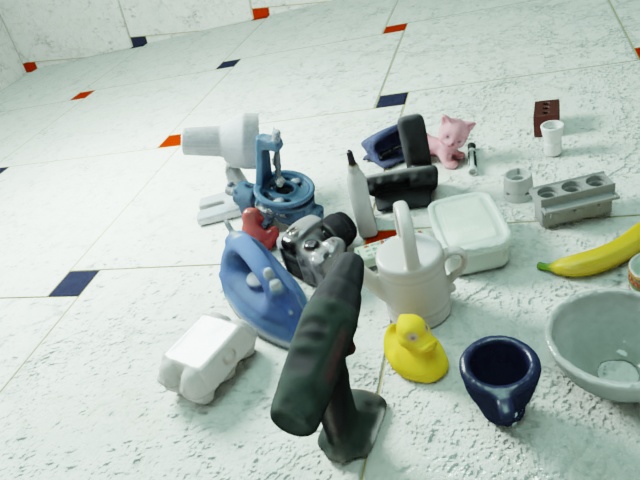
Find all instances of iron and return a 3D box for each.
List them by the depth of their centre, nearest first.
[{"bbox_3d":[-0.091,0.066,0.938,0.119,0.142,0.257,-29,36,-17],"label":"iron"}]

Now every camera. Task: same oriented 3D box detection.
[{"bbox_3d":[0.009,0.004,1.020,0.137,0.101,0.142,-36,38,-26],"label":"camera"}]

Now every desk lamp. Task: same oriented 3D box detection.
[{"bbox_3d":[-0.201,-0.160,1.243,0.203,0.214,0.118,-15,34,3],"label":"desk lamp"}]

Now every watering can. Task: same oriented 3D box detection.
[{"bbox_3d":[0.126,0.035,0.843,0.173,0.194,0.100,-24,35,-11],"label":"watering can"}]

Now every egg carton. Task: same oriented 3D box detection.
[{"bbox_3d":[-0.169,0.178,0.876,0.107,0.069,0.150,10,42,34],"label":"egg carton"}]

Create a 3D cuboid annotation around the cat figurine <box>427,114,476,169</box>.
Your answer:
[{"bbox_3d":[0.263,-0.217,1.212,0.127,0.118,0.067,12,43,36],"label":"cat figurine"}]

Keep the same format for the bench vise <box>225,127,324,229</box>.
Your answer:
[{"bbox_3d":[-0.110,-0.111,1.128,0.207,0.220,0.121,-7,35,14],"label":"bench vise"}]

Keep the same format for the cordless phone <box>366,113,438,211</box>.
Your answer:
[{"bbox_3d":[0.151,-0.156,1.113,0.147,0.185,0.094,-9,35,11],"label":"cordless phone"}]

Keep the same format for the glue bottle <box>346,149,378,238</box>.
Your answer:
[{"bbox_3d":[0.073,-0.091,1.064,0.037,0.173,0.078,-12,34,7],"label":"glue bottle"}]

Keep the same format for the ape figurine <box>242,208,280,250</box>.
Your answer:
[{"bbox_3d":[-0.124,-0.023,1.123,0.076,0.092,0.077,-36,38,-26],"label":"ape figurine"}]

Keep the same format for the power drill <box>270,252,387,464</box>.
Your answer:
[{"bbox_3d":[0.020,0.158,0.698,0.075,0.209,0.230,2,38,26],"label":"power drill"}]

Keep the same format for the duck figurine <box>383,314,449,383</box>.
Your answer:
[{"bbox_3d":[0.127,0.138,0.792,0.078,0.086,0.104,-32,37,-21],"label":"duck figurine"}]

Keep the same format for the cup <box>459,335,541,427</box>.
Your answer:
[{"bbox_3d":[0.217,0.185,0.678,0.091,0.095,0.118,-8,35,13],"label":"cup"}]

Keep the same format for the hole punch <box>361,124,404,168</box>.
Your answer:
[{"bbox_3d":[0.151,-0.227,1.298,0.109,0.091,0.100,-27,35,-15],"label":"hole punch"}]

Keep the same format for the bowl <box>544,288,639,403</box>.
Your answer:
[{"bbox_3d":[0.363,0.139,0.699,0.167,0.075,0.167,-11,34,8],"label":"bowl"}]
